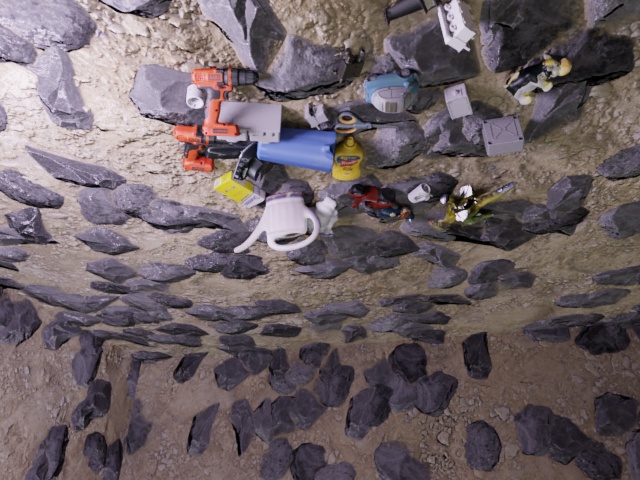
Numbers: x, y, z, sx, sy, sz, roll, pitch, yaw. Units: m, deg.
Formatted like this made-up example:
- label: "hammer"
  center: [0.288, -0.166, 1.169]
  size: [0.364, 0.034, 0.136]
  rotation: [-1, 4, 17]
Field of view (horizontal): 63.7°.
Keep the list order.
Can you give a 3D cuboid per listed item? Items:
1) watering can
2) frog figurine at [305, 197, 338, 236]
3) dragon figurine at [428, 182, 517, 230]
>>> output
- label: "watering can"
  center: [-0.167, -0.065, 1.924]
  size: [0.347, 0.227, 0.103]
  rotation: [-8, 165, 14]
- label: "frog figurine"
  center: [0.006, -0.101, 2.008]
  size: [0.137, 0.125, 0.157]
  rotation: [10, 112, -1]
- label: "dragon figurine"
  center: [0.589, -0.118, 1.978]
  size: [0.406, 0.124, 0.242]
  rotation: [-19, 162, 33]
